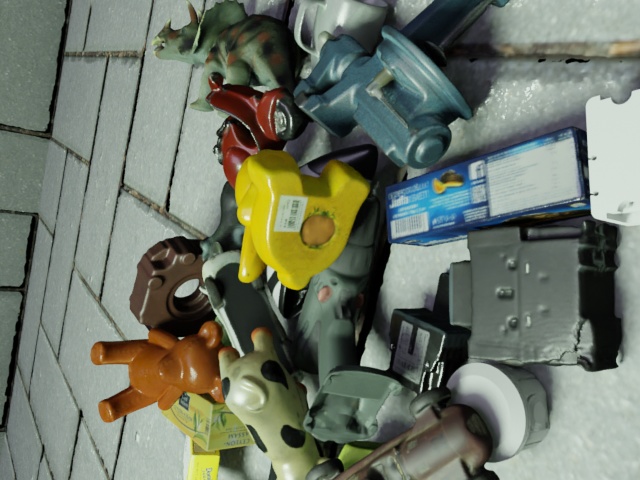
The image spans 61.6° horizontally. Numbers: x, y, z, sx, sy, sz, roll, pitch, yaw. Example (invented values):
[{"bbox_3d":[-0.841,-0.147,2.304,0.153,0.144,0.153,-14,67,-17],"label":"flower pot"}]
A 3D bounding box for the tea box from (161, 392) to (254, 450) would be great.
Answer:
[{"bbox_3d":[-0.163,0.253,0.814,0.170,0.098,0.068,6,89,54],"label":"tea box"}]

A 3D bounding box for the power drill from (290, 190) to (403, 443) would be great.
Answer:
[{"bbox_3d":[0.024,0.086,0.568,0.207,0.086,0.231,-106,31,-53],"label":"power drill"}]

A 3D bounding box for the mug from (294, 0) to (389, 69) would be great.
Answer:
[{"bbox_3d":[0.020,-0.244,0.651,0.081,0.109,0.107,48,135,38],"label":"mug"}]

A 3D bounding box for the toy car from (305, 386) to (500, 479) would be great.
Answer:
[{"bbox_3d":[0.059,0.207,0.464,0.202,0.053,0.089,-41,56,24],"label":"toy car"}]

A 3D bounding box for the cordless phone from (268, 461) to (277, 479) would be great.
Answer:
[{"bbox_3d":[-0.084,0.358,0.730,0.147,0.088,0.184,-12,64,53],"label":"cordless phone"}]

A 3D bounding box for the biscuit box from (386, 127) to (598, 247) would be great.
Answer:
[{"bbox_3d":[0.149,-0.038,0.483,0.203,0.063,0.059,-14,75,51],"label":"biscuit box"}]

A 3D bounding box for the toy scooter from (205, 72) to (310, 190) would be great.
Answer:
[{"bbox_3d":[-0.094,-0.136,0.679,0.135,0.075,0.183,37,140,5],"label":"toy scooter"}]

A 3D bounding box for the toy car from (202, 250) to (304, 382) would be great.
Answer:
[{"bbox_3d":[-0.089,0.109,0.701,0.201,0.073,0.056,64,162,7],"label":"toy car"}]

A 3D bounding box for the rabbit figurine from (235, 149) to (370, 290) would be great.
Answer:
[{"bbox_3d":[-0.039,-0.031,0.586,0.173,0.122,0.162,42,134,50],"label":"rabbit figurine"}]

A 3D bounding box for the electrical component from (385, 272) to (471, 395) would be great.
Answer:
[{"bbox_3d":[0.110,0.093,0.528,0.075,0.048,0.119,25,106,50],"label":"electrical component"}]

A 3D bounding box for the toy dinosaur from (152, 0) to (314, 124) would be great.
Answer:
[{"bbox_3d":[-0.105,-0.274,0.808,0.405,0.131,0.192,20,102,45],"label":"toy dinosaur"}]

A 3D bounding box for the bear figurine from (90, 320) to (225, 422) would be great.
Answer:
[{"bbox_3d":[-0.214,0.180,0.734,0.196,0.132,0.120,-16,82,48],"label":"bear figurine"}]

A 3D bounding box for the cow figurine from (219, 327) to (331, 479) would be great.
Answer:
[{"bbox_3d":[-0.044,0.211,0.612,0.085,0.194,0.127,-25,24,4],"label":"cow figurine"}]

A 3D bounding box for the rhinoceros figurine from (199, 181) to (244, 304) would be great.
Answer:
[{"bbox_3d":[-0.119,0.005,0.784,0.073,0.112,0.190,-8,71,49],"label":"rhinoceros figurine"}]

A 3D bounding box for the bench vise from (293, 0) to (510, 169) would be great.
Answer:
[{"bbox_3d":[0.095,-0.188,0.539,0.240,0.128,0.224,-44,40,14],"label":"bench vise"}]

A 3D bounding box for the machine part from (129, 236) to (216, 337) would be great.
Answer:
[{"bbox_3d":[-0.205,0.078,0.839,0.056,0.179,0.179,41,117,44],"label":"machine part"}]

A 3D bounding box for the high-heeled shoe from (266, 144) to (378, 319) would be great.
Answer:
[{"bbox_3d":[-0.001,-0.002,0.648,0.248,0.086,0.145,138,136,-54],"label":"high-heeled shoe"}]

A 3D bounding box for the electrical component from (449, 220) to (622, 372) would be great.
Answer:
[{"bbox_3d":[0.171,0.046,0.448,0.134,0.058,0.115,-9,76,51],"label":"electrical component"}]
